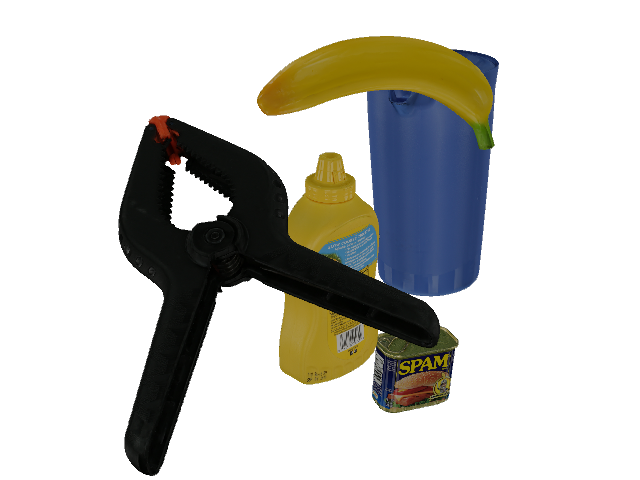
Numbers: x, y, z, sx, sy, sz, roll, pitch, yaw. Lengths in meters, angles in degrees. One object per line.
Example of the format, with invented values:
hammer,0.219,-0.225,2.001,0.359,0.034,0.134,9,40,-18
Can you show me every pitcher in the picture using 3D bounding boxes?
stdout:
pitcher,0.118,-0.075,1.108,0.149,0.243,0.145,-9,24,-17

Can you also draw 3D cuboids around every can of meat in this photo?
can of meat,0.115,0.159,1.316,0.102,0.084,0.057,-7,27,-22

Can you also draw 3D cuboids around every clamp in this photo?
clamp,-0.041,0.008,0.569,0.164,0.210,0.036,-17,-36,-5

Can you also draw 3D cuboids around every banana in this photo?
banana,0.051,-0.110,0.749,0.197,0.069,0.037,6,-1,-27

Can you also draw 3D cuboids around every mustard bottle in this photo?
mustard bottle,0.008,0.019,0.886,0.096,0.192,0.058,-22,34,-38
